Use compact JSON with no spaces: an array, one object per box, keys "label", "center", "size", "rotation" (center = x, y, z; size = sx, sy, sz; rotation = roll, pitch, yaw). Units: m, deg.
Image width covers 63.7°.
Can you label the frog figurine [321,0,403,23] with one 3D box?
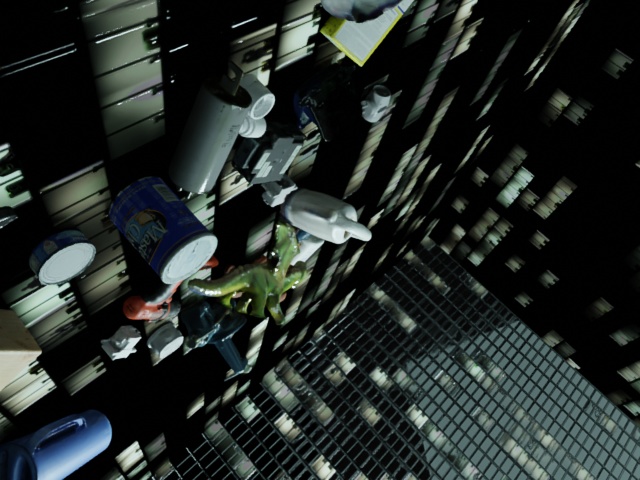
[{"label":"frog figurine","center":[0.053,-0.404,0.738],"size":[0.139,0.124,0.156],"rotation":[-29,122,-24]}]

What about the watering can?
[{"label":"watering can","center":[0.004,-0.061,1.215],"size":[0.104,0.225,0.345],"rotation":[-68,159,-1]}]

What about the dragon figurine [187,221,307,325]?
[{"label":"dragon figurine","center":[-0.137,0.064,1.221],"size":[0.245,0.123,0.404],"rotation":[-68,152,-12]}]
